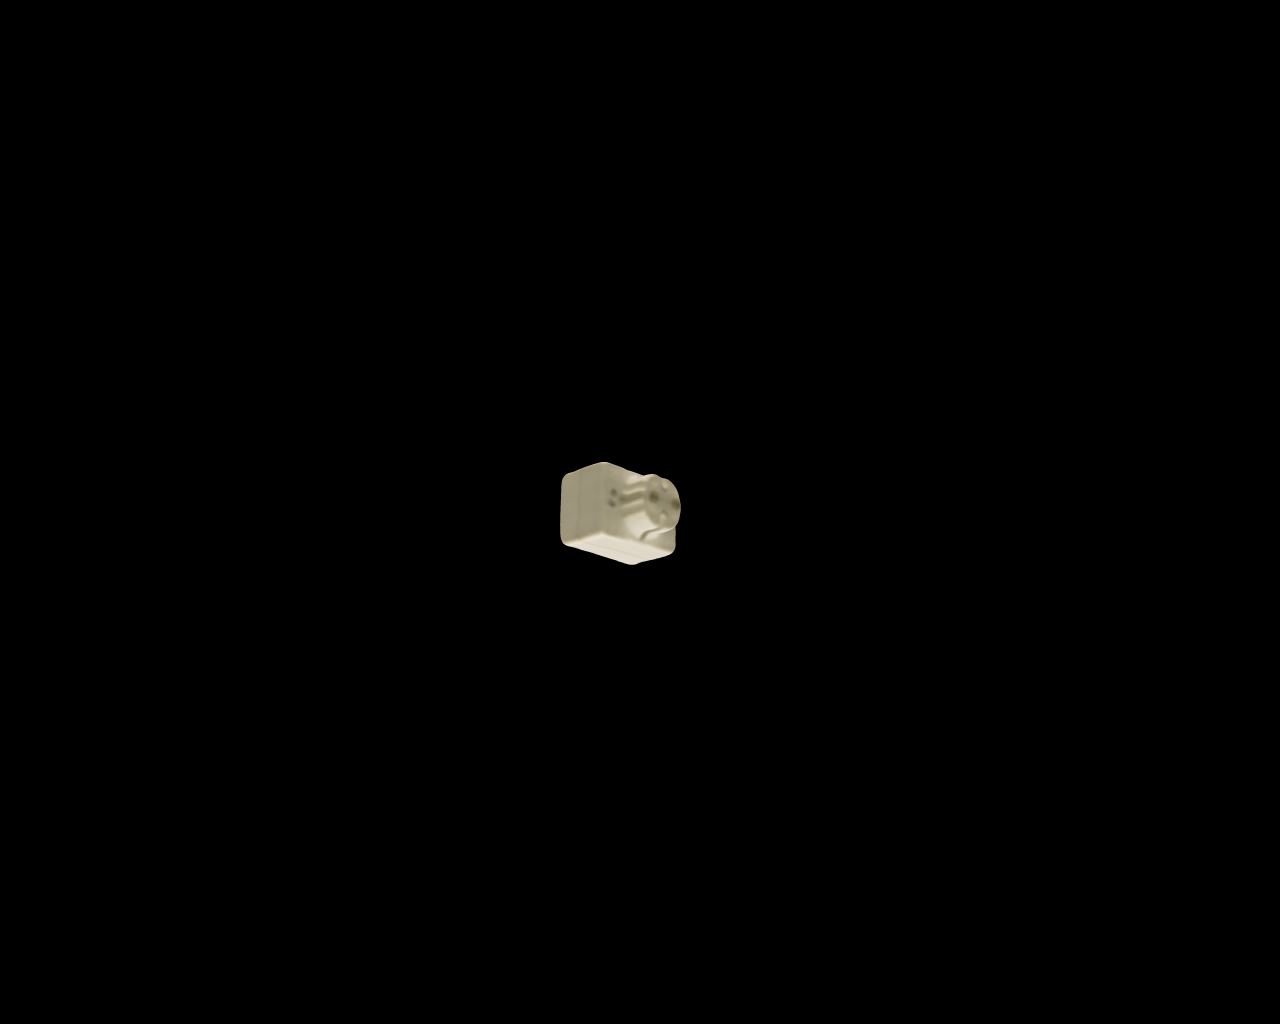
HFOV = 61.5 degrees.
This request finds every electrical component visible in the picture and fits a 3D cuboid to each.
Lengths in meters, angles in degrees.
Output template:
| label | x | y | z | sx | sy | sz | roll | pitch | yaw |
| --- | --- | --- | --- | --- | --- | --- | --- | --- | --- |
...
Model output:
| label | x | y | z | sx | sy | sz | roll | pitch | yaw |
| --- | --- | --- | --- | --- | --- | --- | --- | --- | --- |
| electrical component | 0.001 | -0.003 | 0.650 | 0.076 | 0.047 | 0.066 | -17 | -26 | 41 |
